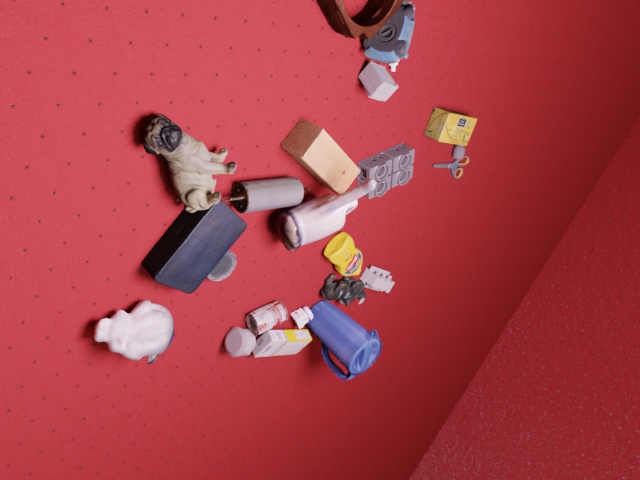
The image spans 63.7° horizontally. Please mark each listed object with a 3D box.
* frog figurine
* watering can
[{"bbox_3d":[-0.415,0.199,1.162,0.157,0.122,0.140,37,56,-42],"label":"frog figurine"},{"bbox_3d":[0.004,-0.066,1.312,0.226,0.104,0.343,-24,173,-19],"label":"watering can"}]
